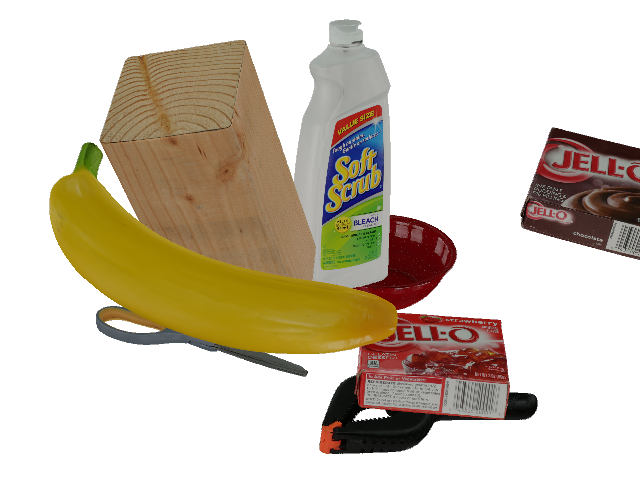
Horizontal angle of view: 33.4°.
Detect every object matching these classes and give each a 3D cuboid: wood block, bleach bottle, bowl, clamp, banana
[{"bbox_3d":[-0.072,-0.028,0.764,0.090,0.090,0.206,-6,-44,13],"label":"wood block"},{"bbox_3d":[0.016,-0.080,1.008,0.102,0.251,0.068,-10,24,-22],"label":"bleach bottle"},{"bbox_3d":[0.070,0.032,1.198,0.162,0.055,0.162,0,31,0],"label":"bowl"},{"bbox_3d":[0.088,0.149,0.984,0.165,0.036,0.209,28,36,33],"label":"clamp"},{"bbox_3d":[-0.062,0.011,0.499,0.198,0.069,0.037,29,-26,22],"label":"banana"}]

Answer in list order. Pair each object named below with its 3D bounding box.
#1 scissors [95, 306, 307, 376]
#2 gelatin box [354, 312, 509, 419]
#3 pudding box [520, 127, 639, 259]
[{"bbox_3d":[-0.104,0.080,0.984,0.202,0.016,0.096,9,29,4],"label":"scissors"},{"bbox_3d":[0.067,0.073,0.649,0.089,0.030,0.073,5,25,3],"label":"gelatin box"},{"bbox_3d":[0.217,-0.035,0.809,0.113,0.039,0.090,17,47,12],"label":"pudding box"}]
